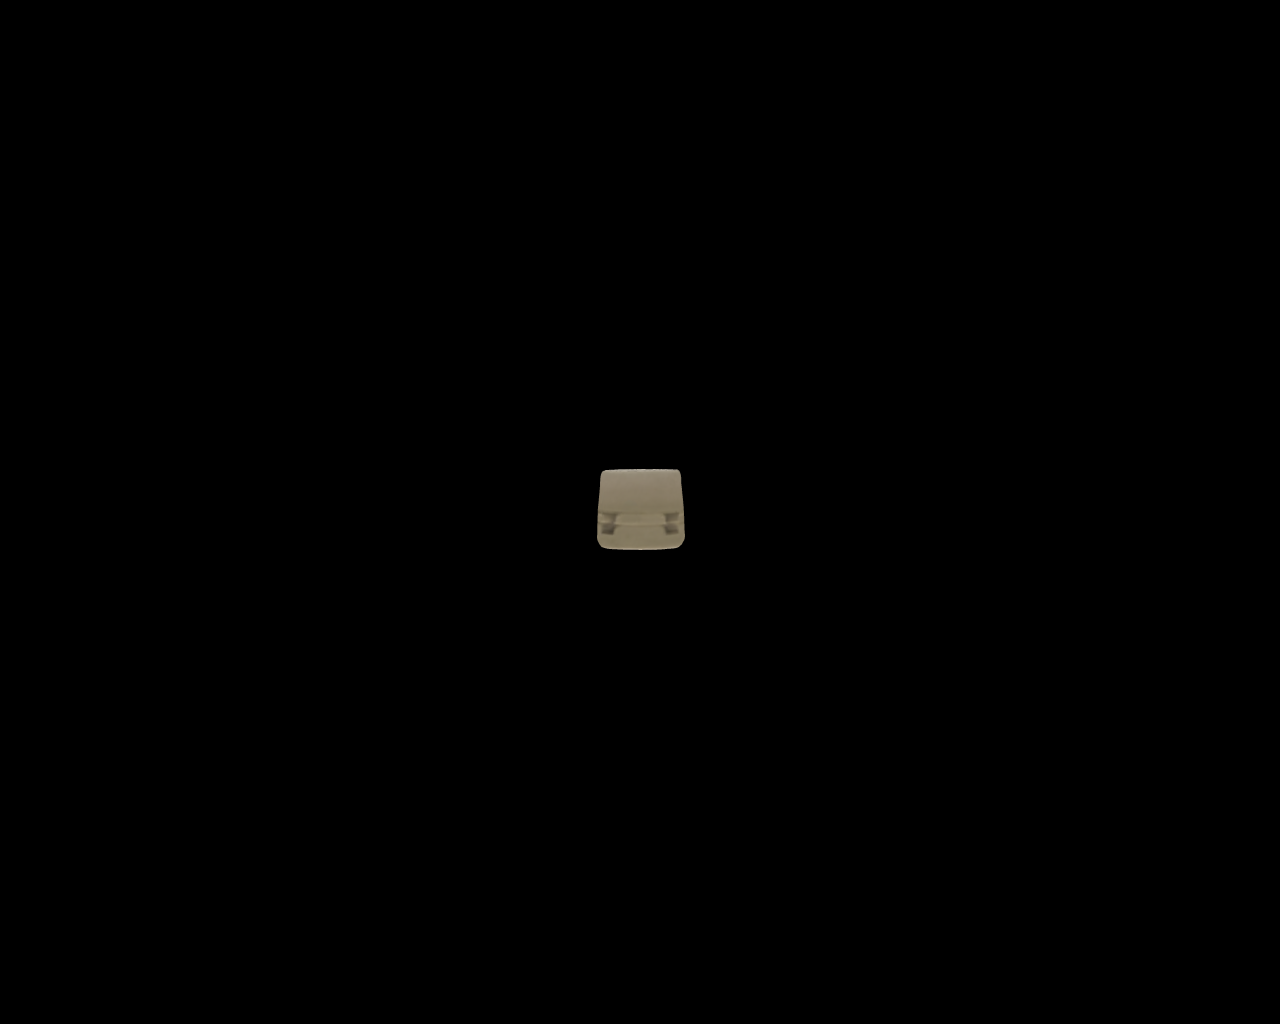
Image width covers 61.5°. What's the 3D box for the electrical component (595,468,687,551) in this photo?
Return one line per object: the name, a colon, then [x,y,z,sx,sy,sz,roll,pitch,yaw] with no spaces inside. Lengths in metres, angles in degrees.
electrical component: [0.001,-0.003,0.650,0.055,0.047,0.055,0,4,0]
